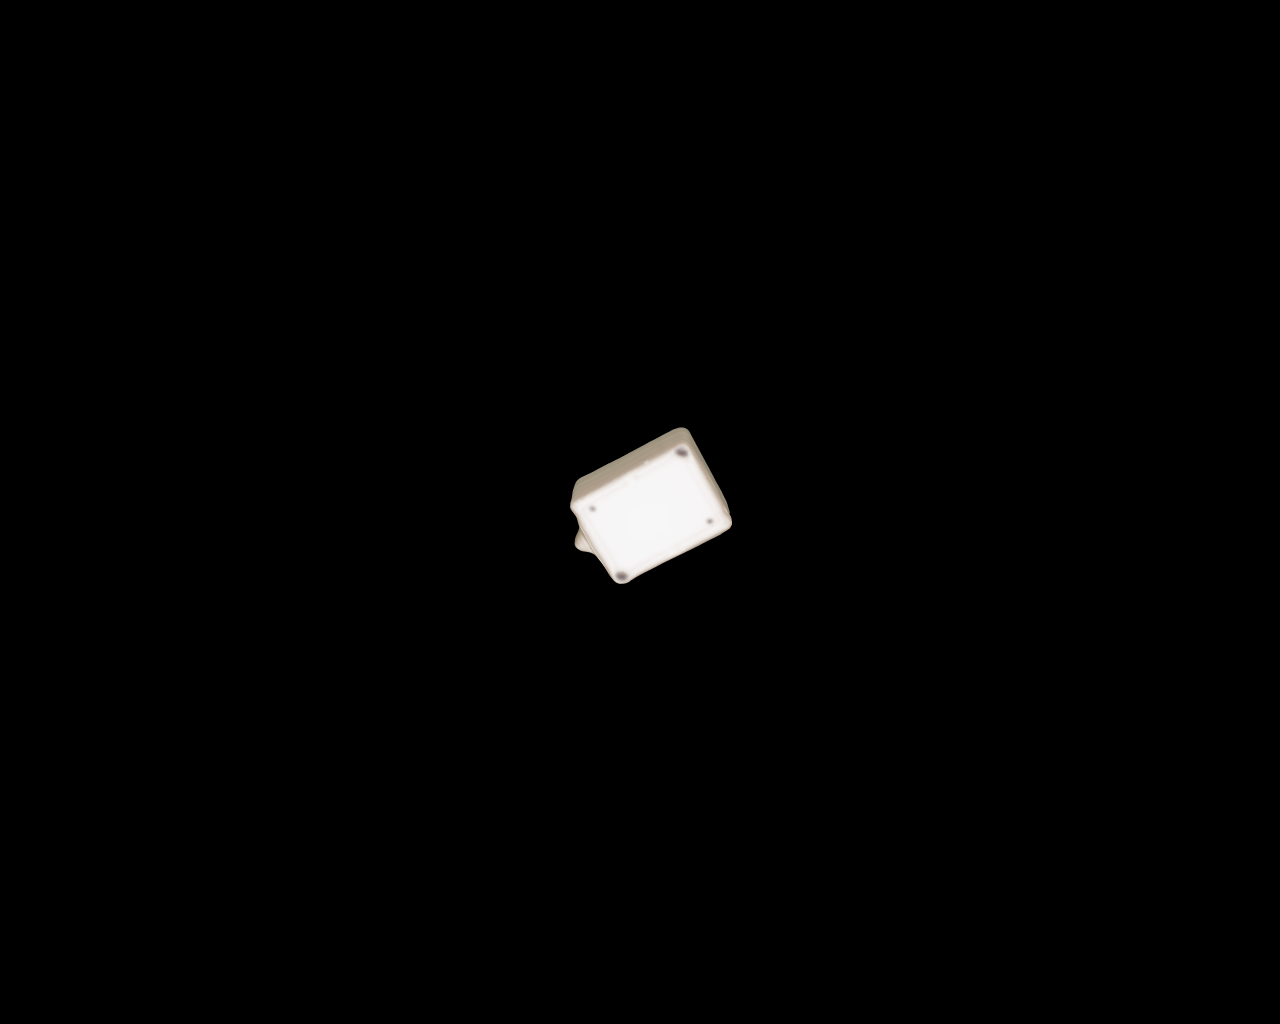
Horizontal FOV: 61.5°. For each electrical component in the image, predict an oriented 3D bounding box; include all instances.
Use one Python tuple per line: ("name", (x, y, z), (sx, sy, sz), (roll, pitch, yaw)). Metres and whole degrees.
("electrical component", (0.001, -0.003, 0.650), (0.096, 0.061, 0.061), (-27, 14, 7))
